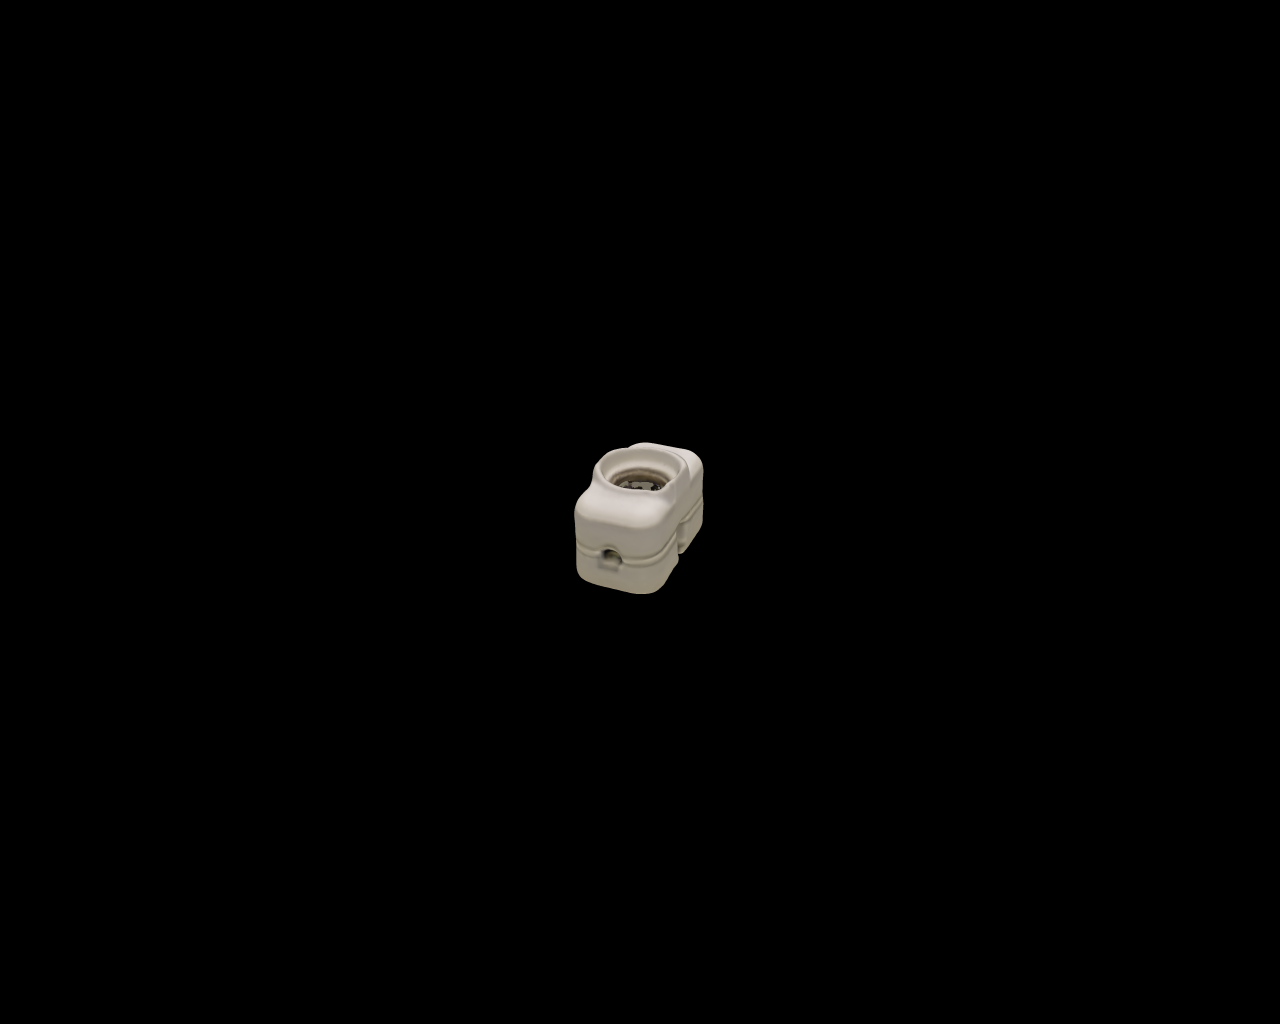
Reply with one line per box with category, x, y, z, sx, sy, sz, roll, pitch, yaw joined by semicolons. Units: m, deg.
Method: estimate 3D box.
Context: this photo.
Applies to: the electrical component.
electrical component;0.001;-0.003;0.650;0.054;0.059;0.095;12;33;19
